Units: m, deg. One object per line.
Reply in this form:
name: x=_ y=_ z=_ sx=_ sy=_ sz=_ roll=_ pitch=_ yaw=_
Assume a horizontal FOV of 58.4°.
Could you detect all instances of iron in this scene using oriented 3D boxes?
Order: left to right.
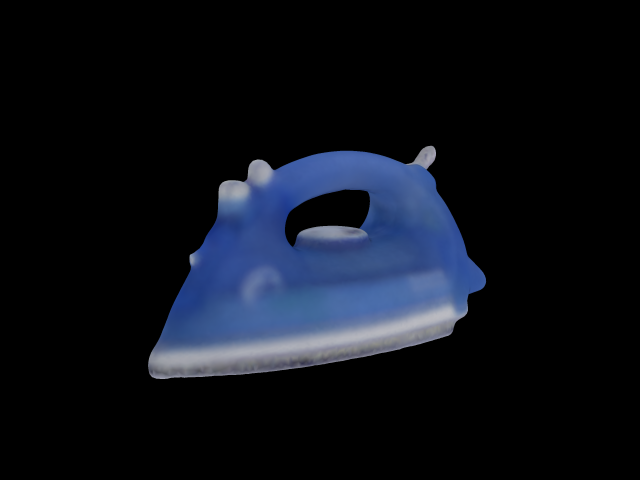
iron: x=0.004 y=0.001 z=0.400 sx=0.259 sy=0.141 sz=0.118 roll=-5 pitch=8 yaw=-40
